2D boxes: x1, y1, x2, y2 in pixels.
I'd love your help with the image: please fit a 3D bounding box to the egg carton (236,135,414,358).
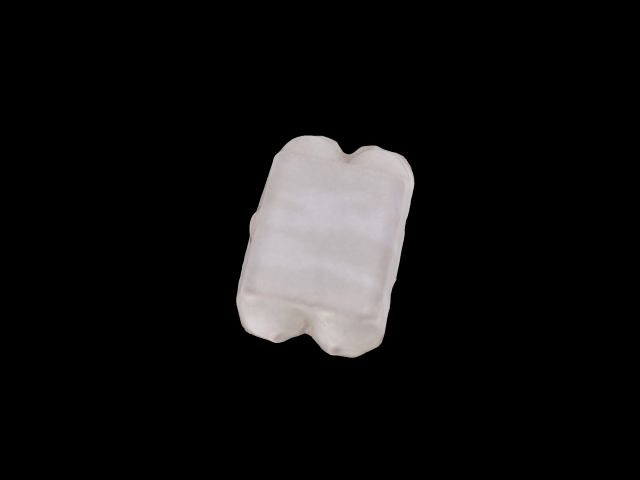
[{"bbox_3d":[0.004,0.001,0.400,0.107,0.069,0.150,11,79,3],"label":"egg carton"}]
